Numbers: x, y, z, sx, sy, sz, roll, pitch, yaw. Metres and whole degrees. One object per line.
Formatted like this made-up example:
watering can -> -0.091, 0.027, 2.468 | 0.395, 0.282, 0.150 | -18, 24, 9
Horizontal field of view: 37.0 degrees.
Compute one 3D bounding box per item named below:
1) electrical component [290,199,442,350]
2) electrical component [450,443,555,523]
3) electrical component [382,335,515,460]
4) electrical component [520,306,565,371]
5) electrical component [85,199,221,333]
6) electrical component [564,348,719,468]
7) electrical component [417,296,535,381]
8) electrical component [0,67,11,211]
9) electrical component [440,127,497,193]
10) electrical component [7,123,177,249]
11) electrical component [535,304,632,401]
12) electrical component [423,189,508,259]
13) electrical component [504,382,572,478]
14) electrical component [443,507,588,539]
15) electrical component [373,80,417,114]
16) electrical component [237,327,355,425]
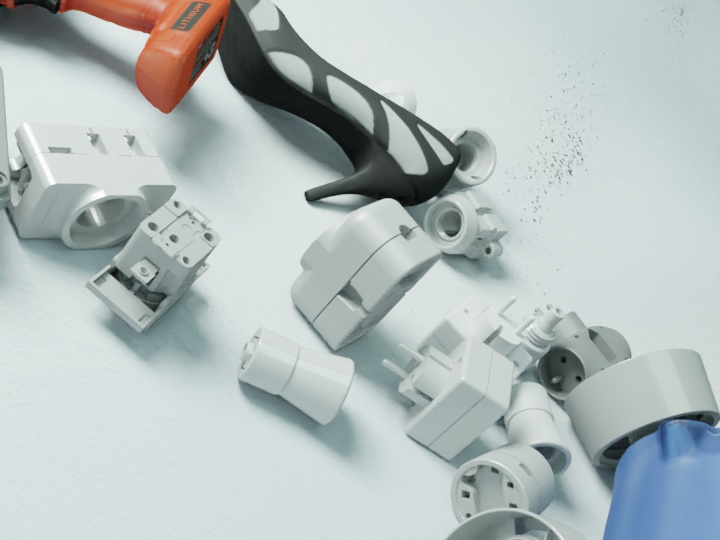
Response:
electrical component -> 0.000, 0.000, 0.717 | 0.059, 0.095, 0.054 | 50, 36, 11
electrical component -> 0.094, 0.142, 0.693 | 0.055, 0.055, 0.047 | 53, 33, 15
electrical component -> 0.051, 0.075, 0.712 | 0.077, 0.065, 0.047 | 34, 36, -11
electrical component -> 0.132, 0.049, 0.819 | 0.035, 0.061, 0.035 | 25, 39, -22
electrical component -> -0.118, -0.004, 0.637 | 0.042, 0.064, 0.081 | 41, 35, -2
electrical component -> 0.213, 0.110, 0.797 | 0.108, 0.108, 0.060 | 8, 53, -39
electrical component -> 0.094, 0.049, 0.770 | 0.065, 0.076, 0.047 | 47, 35, 7
electrical component -> -0.254, -0.075, 0.589 | 0.109, 0.056, 0.108 | 13, 44, -35
electrical component -> 0.083, -0.095, 0.918 | 0.055, 0.047, 0.055 | 0, 90, -28
electrical component -> -0.165, -0.050, 0.653 | 0.089, 0.050, 0.055 | -4, 55, -46
electrical component -> 0.169, 0.060, 0.859 | 0.077, 0.043, 0.079 | -13, 62, -50
electrical component -> 0.084, -0.037, 0.881 | 0.055, 0.048, 0.066 | -2, 53, -54
electrical component -> 0.121, 0.112, 0.762 | 0.044, 0.044, 0.065 | 24, 34, -23
electrical component -> 0.089, 0.186, 0.607 | 0.064, 0.099, 0.099 | 19, 40, -38
electrical component -> 0.030, -0.146, 0.946 | 0.043, 0.043, 0.062 | 43, 33, 1
electrical component -> -0.042, 0.062, 0.660 | 0.065, 0.044, 0.044 | 26, 38, -14
